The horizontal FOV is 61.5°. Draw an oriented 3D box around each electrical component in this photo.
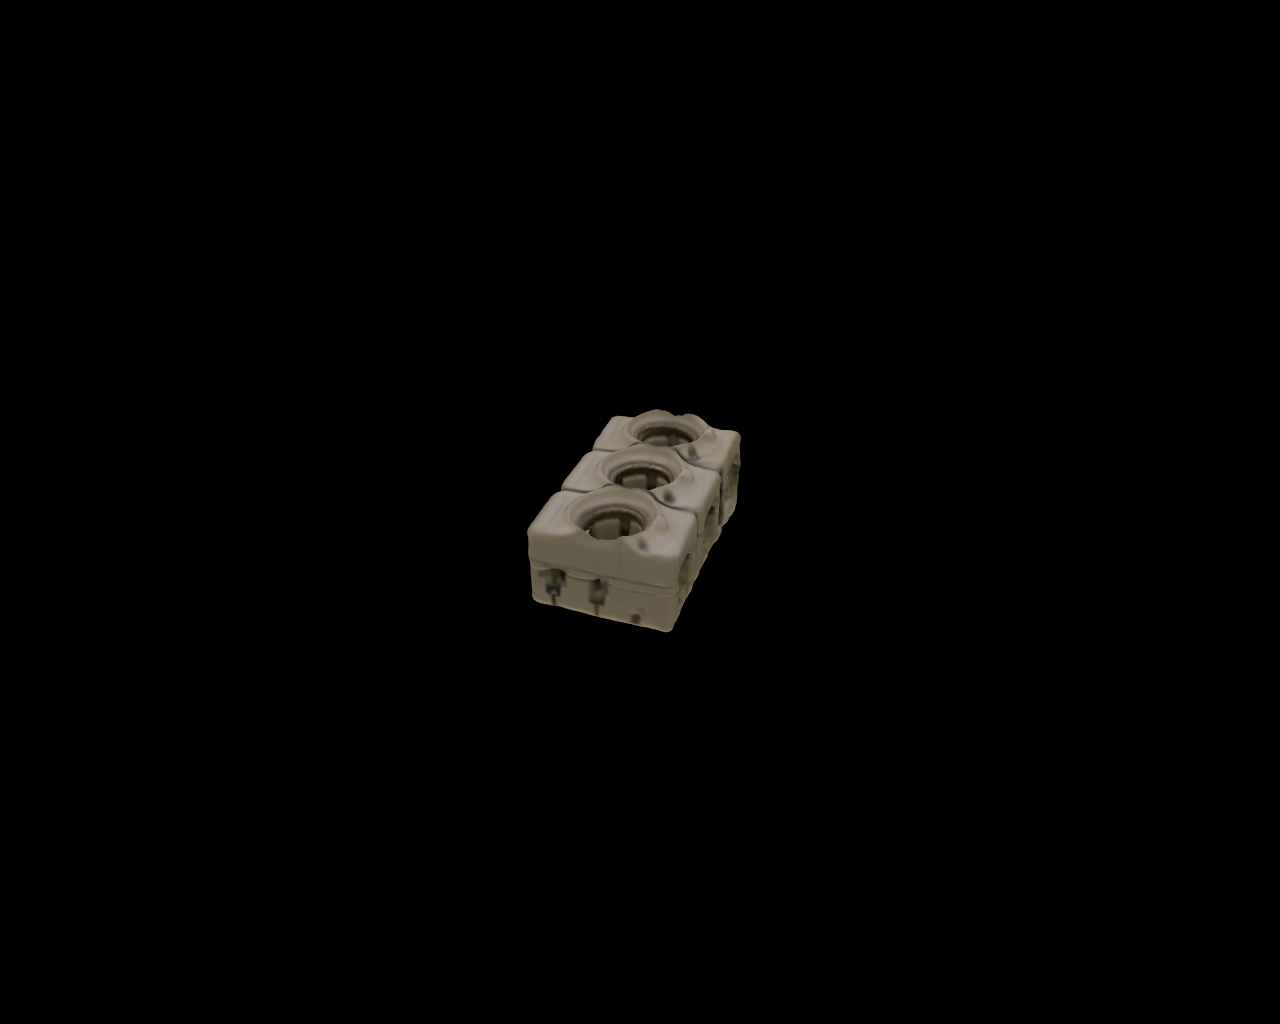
[{"bbox_3d":[0.001,-0.003,0.650,0.089,0.061,0.150,10,35,15],"label":"electrical component"}]
